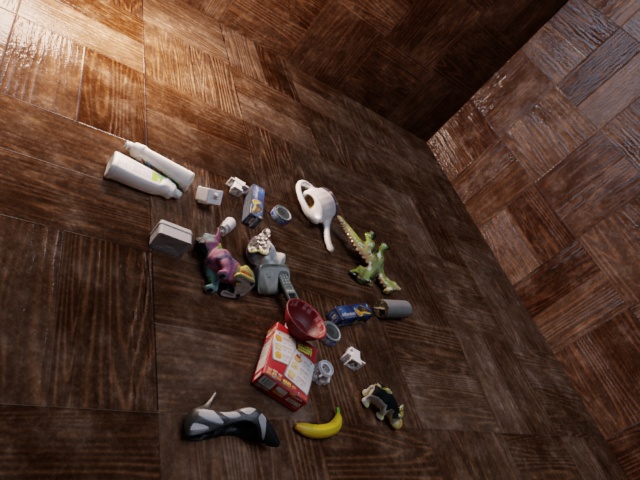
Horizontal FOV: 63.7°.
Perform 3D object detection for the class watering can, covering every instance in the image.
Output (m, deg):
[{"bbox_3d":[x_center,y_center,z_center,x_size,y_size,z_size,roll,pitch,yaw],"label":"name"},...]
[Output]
[{"bbox_3d":[0.007,-0.115,2.284,0.226,0.103,0.349,-20,81,-59],"label":"watering can"}]

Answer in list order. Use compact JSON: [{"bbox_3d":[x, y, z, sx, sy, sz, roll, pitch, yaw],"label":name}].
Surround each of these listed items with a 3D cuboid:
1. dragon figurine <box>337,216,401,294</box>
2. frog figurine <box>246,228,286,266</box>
[{"bbox_3d":[0.196,0.087,2.253,0.408,0.120,0.248,38,38,-10],"label":"dragon figurine"},{"bbox_3d":[-0.192,0.058,1.845,0.140,0.123,0.156,61,-4,43],"label":"frog figurine"}]
